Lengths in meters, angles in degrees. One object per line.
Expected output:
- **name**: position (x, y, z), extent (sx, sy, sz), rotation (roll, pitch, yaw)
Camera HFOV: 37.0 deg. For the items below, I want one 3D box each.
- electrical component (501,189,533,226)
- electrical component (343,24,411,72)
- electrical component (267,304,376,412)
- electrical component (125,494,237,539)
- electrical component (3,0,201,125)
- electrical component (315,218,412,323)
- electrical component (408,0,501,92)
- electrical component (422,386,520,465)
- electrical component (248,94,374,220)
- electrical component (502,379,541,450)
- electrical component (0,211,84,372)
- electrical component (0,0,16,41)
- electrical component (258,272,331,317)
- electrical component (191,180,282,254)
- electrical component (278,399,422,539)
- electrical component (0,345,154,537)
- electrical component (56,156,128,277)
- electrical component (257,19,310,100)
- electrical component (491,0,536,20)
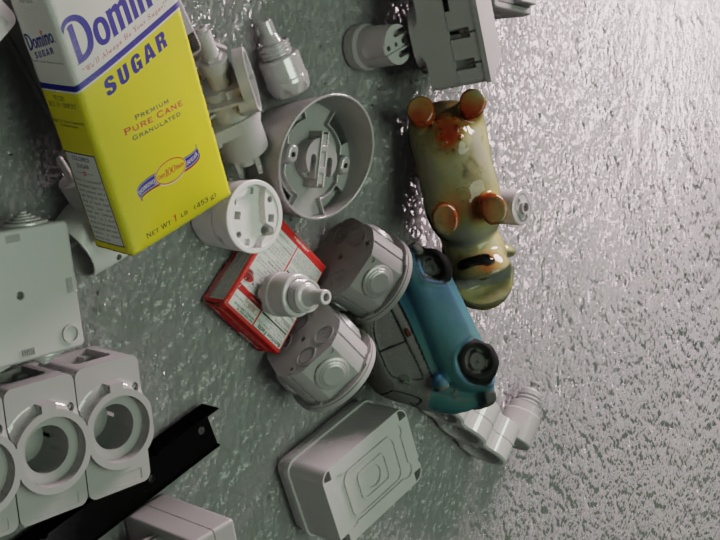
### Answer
- **electrical component**: position (0.134, -0.062, 1.046), extent (0.044, 0.065, 0.044), rotation (-7, 99, -46)
- **electrical component**: position (0.015, -0.191, 0.918), extent (0.040, 0.046, 0.040), rotation (-7, 99, -46)
- **electrical component**: position (-0.032, 0.071, 0.875), extent (0.051, 0.080, 0.080), rotation (47, 61, -33)
- **electrical component**: position (-0.141, 0.206, 0.769), extent (0.076, 0.083, 0.047), rotation (-24, 112, -43)
- **electrical component**: position (-0.176, -0.167, 0.710), extent (0.109, 0.056, 0.108), rotation (-44, 124, -34)
- **electrical component**: position (0.000, 0.000, 0.900), extent (0.051, 0.080, 0.080), rotation (34, 70, -38)
- **electrical component**: position (0.071, -0.259, 0.927), extent (0.105, 0.060, 0.186), rotation (-63, 142, -64)
- **electrical component**: position (0.113, 0.128, 1.054), extent (0.138, 0.052, 0.073), rotation (46, 62, -40)
- **electrical component**: position (-0.039, -0.090, 0.858), extent (0.099, 0.064, 0.099), rotation (-6, 99, -46)
- **electrical component**: position (0.170, 0.152, 1.126), extent (0.040, 0.040, 0.078), rotation (45, 63, -40)
- **electrical component**: position (-0.227, 0.015, 0.680), extent (0.100, 0.048, 0.099), rotation (-16, 103, -48)
- **electrical component**: position (-0.278, -0.121, 0.603), extent (0.089, 0.062, 0.150), rotation (50, 59, -37)
- **electrical component**: position (-0.047, 0.019, 0.819), extent (0.035, 0.061, 0.035), rotation (-3, 94, -47)
- **electrical component**: position (-0.095, -0.041, 0.817), extent (0.055, 0.047, 0.055), rotation (-7, 100, -46)
- **electrical component**: position (-0.008, 0.171, 0.926), extent (0.113, 0.057, 0.078), rotation (-35, 118, -39)
- **electrical component**: position (-0.214, 0.112, 0.697), extent (0.150, 0.062, 0.089), rotation (-15, 105, -45)
- **electrical component**: position (-0.178, -0.049, 0.730), extent (0.077, 0.043, 0.079), rotation (-47, 126, -33)
- **electrical component**: position (-0.064, -0.167, 0.845), extent (0.035, 0.035, 0.061), rotation (-40, 119, -37)
- **electrical component**: position (0.129, -0.289, 1.017), extent (0.062, 0.061, 0.096), rotation (-3, 97, -47)
